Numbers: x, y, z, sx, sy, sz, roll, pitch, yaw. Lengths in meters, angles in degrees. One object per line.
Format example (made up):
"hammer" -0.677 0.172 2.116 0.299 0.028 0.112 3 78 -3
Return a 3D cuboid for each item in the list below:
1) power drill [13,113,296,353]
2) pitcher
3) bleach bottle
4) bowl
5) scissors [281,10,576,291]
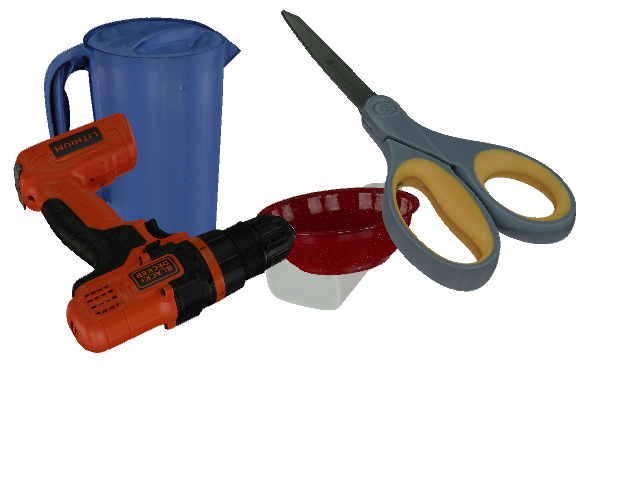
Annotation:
"power drill" -0.137 -0.017 0.823 0.184 0.057 0.188 -25 55 -25
"pitcher" -0.169 -0.088 1.045 0.149 0.243 0.144 11 28 16
"bleach bottle" 0.034 -0.009 1.337 0.103 0.068 0.250 12 35 23
"bowl" 0.020 -0.006 1.049 0.162 0.055 0.162 -7 16 2
"scissors" 0.050 -0.055 0.507 0.096 0.016 0.202 -6 46 -15
